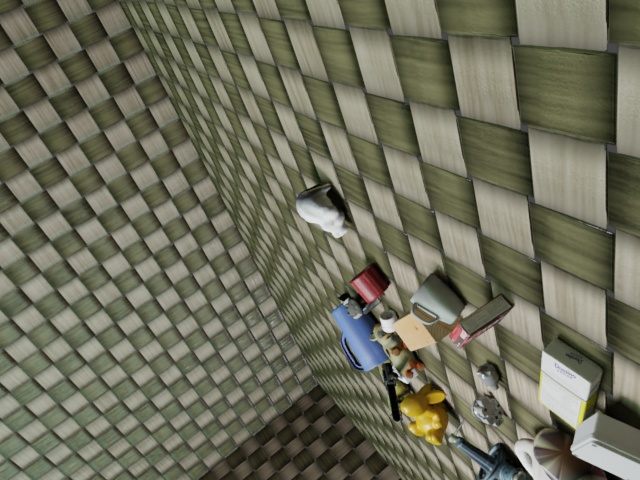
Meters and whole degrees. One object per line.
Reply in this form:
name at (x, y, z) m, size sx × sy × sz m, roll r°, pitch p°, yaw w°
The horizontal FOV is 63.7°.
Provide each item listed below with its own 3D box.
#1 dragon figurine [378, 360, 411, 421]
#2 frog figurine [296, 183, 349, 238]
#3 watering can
dragon figurine at (0.275, 0.547, 1.968) m, size 0.401 × 0.122 × 0.247 m, roll 90°, pitch 160°, yaw -59°
frog figurine at (0.004, -0.074, 1.462) m, size 0.136 × 0.124 × 0.158 m, roll -10°, pitch 102°, yaw 51°
watering can at (0.549, 0.533, 1.065) m, size 0.353 × 0.105 × 0.219 m, roll 39°, pitch 156°, yaw 46°
